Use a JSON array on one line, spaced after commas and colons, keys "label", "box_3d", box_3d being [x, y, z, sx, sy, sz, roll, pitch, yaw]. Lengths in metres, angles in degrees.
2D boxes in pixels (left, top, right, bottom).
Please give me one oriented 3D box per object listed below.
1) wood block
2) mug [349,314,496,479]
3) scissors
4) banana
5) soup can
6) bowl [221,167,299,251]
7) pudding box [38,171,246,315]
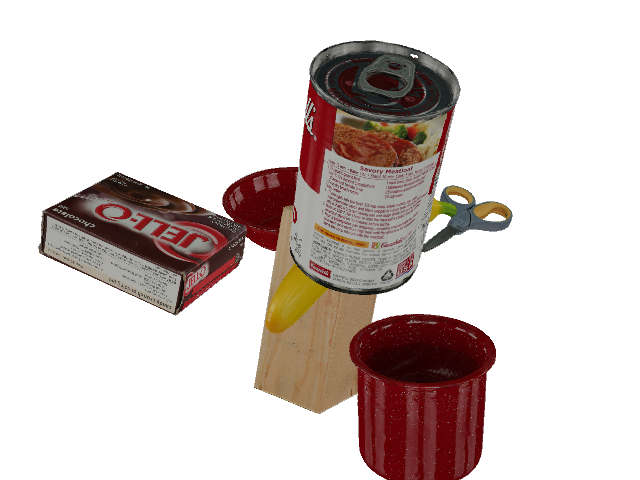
[{"label": "wood block", "box_3d": [0.001, 0.068, 1.163, 0.090, 0.206, 0.090, 18, 17, 27]}, {"label": "mug", "box_3d": [0.071, 0.100, 0.701, 0.093, 0.081, 0.117, 12, 27, 27]}, {"label": "scissors", "box_3d": [0.145, -0.027, 1.218, 0.201, 0.016, 0.096, -12, 40, -46]}, {"label": "banana", "box_3d": [0.027, 0.013, 0.915, 0.198, 0.069, 0.037, -32, 43, 4]}, {"label": "soup can", "box_3d": [0.023, -0.033, 0.505, 0.068, 0.102, 0.068, 5, 38, -4]}, {"label": "bowl", "box_3d": [-0.041, -0.032, 1.336, 0.162, 0.055, 0.162, -1, 31, 0]}, {"label": "pudding box", "box_3d": [-0.120, 0.000, 0.731, 0.113, 0.039, 0.089, 21, 26, 16]}]
